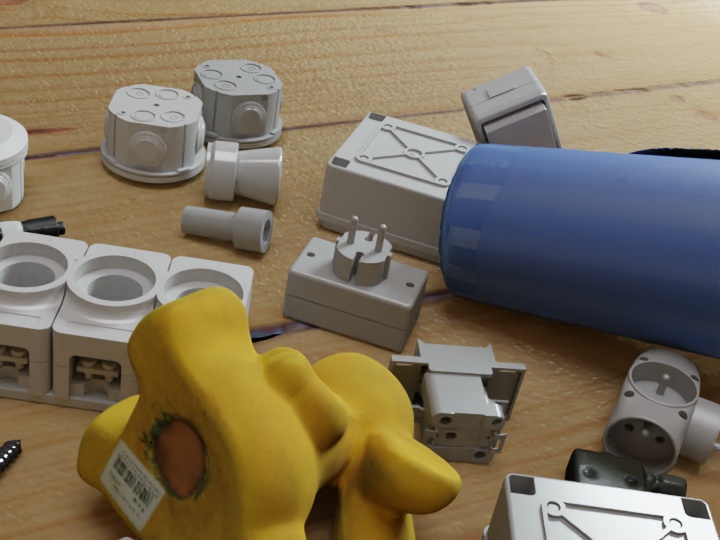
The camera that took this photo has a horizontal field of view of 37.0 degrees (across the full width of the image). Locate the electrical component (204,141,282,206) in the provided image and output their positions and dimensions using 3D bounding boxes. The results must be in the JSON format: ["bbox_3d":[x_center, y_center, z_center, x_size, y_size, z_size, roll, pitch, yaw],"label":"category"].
[{"bbox_3d":[-0.088,-0.073,0.808,0.055,0.045,0.045,5,34,-8],"label":"electrical component"}]

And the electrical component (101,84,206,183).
[{"bbox_3d":[-0.158,-0.105,0.830,0.080,0.051,0.080,7,33,-5],"label":"electrical component"}]

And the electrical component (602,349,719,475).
[{"bbox_3d":[0.193,0.091,0.642,0.079,0.044,0.077,21,35,16],"label":"electrical component"}]

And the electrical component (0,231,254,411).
[{"bbox_3d":[-0.143,0.030,0.623,0.150,0.061,0.089,9,33,-3],"label":"electrical component"}]

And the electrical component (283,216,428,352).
[{"bbox_3d":[0.000,0.000,0.695,0.083,0.075,0.047,17,34,10],"label":"electrical component"}]

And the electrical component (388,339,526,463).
[{"bbox_3d":[0.056,0.078,0.627,0.081,0.042,0.063,4,38,-9],"label":"electrical component"}]

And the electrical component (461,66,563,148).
[{"bbox_3d":[0.130,-0.105,0.880,0.062,0.096,0.061,-21,35,5],"label":"electrical component"}]

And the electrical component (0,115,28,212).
[{"bbox_3d":[-0.274,-0.076,0.753,0.080,0.051,0.080,7,33,-5],"label":"electrical component"}]

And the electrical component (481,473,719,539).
[{"bbox_3d":[0.118,0.158,0.510,0.109,0.056,0.108,8,33,-3],"label":"electrical component"}]

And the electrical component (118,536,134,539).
[{"bbox_3d":[-0.113,0.149,0.470,0.043,0.043,0.062,30,39,26],"label":"electrical component"}]

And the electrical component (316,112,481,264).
[{"bbox_3d":[0.037,-0.065,0.821,0.109,0.056,0.108,18,34,10],"label":"electrical component"}]

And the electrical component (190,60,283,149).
[{"bbox_3d":[-0.103,-0.138,0.895,0.080,0.051,0.080,7,33,-5],"label":"electrical component"}]
